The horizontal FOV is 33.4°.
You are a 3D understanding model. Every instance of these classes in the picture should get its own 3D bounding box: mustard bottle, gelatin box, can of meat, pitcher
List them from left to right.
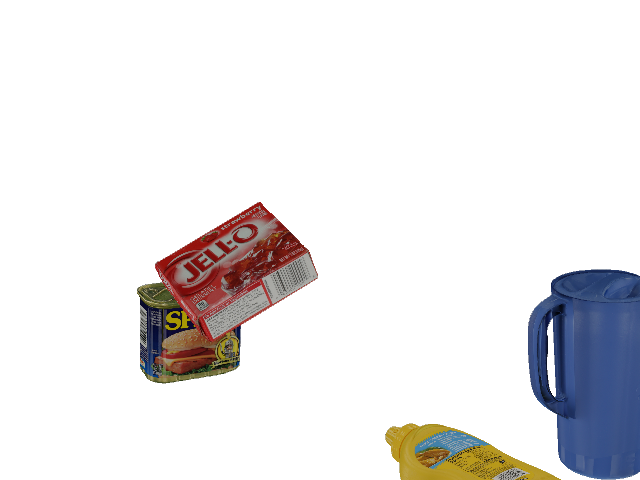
[{"bbox_3d":[-0.126,0.087,1.041,0.101,0.084,0.058,-6,19,-26],"label":"can of meat"},{"bbox_3d":[-0.058,0.020,0.726,0.089,0.030,0.073,-31,41,-13],"label":"gelatin box"},{"bbox_3d":[0.132,0.219,1.006,0.096,0.058,0.192,-14,24,-37],"label":"mustard bottle"},{"bbox_3d":[0.339,0.165,1.307,0.149,0.243,0.144,4,16,22],"label":"pitcher"}]
